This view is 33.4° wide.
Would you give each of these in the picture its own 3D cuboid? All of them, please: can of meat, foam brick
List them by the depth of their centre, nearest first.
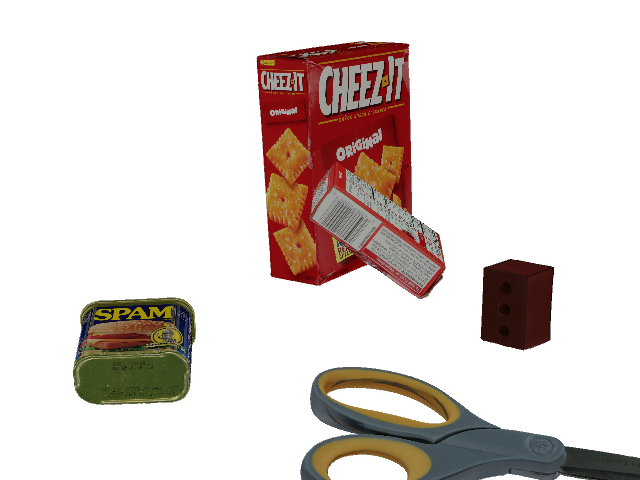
[{"bbox_3d":[-0.160,0.096,0.921,0.102,0.057,0.084,-2,29,-4],"label":"can of meat"},{"bbox_3d":[0.195,0.063,1.058,0.053,0.078,0.051,11,18,41],"label":"foam brick"}]

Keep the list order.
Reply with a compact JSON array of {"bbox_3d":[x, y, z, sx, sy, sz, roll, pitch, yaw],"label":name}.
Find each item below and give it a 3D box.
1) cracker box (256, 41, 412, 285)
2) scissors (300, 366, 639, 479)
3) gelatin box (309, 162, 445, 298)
[{"bbox_3d":[0.021,-0.080,1.044,0.072,0.214,0.163,10,19,38],"label":"cracker box"},{"bbox_3d":[0.079,0.100,0.449,0.202,0.016,0.096,16,34,23],"label":"scissors"},{"bbox_3d":[0.036,-0.007,0.680,0.089,0.030,0.073,36,14,-8],"label":"gelatin box"}]
